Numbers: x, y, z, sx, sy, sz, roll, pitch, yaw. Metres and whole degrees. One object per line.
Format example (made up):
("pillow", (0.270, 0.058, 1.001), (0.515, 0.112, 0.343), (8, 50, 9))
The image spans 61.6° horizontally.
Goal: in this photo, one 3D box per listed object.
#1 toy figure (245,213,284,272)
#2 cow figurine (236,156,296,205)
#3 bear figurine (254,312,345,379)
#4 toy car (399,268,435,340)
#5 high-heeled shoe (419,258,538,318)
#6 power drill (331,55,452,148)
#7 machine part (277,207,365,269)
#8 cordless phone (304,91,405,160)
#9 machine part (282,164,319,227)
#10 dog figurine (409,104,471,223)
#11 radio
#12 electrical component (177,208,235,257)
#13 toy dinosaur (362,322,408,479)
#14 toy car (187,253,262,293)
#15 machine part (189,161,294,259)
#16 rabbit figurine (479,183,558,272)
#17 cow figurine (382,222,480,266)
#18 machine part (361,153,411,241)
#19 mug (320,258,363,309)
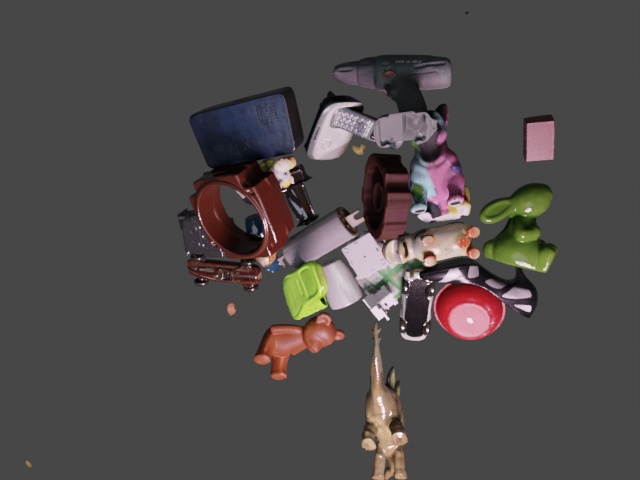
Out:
("toy figure", (-0.137, 0.013, 1.286), (0.064, 0.058, 0.154), (18, 130, 58))
("cow figurine", (-0.115, -0.127, 1.180), (0.167, 0.068, 0.098), (-11, 102, 39))
("bear figurine", (-0.047, 0.259, 1.335), (0.196, 0.132, 0.120), (-11, 134, 25))
("toy car", (0.222, 0.149, 1.237), (0.074, 0.056, 0.201), (3, 121, 7))
("high-heeled shoe", (0.344, 0.112, 1.164), (0.249, 0.086, 0.145), (-8, 96, 2))
("power drill", (0.134, -0.268, 1.008), (0.232, 0.207, 0.085), (-4, 138, 8))
("machine part", (-0.003, -0.004, 1.227), (0.243, 0.079, 0.079), (-30, 103, 26))
("cordless phone", (0.073, -0.210, 1.104), (0.184, 0.089, 0.146), (22, 132, -3))
("machine part", (-0.047, -0.099, 1.218), (0.084, 0.039, 0.138), (-14, 107, 18))
("dog figurine", (0.233, -0.157, 1.083), (0.109, 0.191, 0.219), (-10, 76, 23))
("radio", (-0.155, -0.239, 1.167), (0.230, 0.073, 0.131), (-8, 112, 21))
("electrical component", (-0.269, -0.019, 1.307), (0.134, 0.058, 0.114), (-1, 115, 17))
("toy dinosaur", (0.154, 0.417, 1.300), (0.105, 0.199, 0.470), (-2, 124, 7))
("toy car", (-0.243, 0.081, 1.349), (0.202, 0.053, 0.089), (5, 118, 12))
("machine part", (-0.171, -0.060, 1.161), (0.201, 0.087, 0.201), (-4, 119, 35))
("rabbit figurine", (0.407, -0.037, 1.095), (0.159, 0.121, 0.170), (15, 99, 16))
("cow figurine", (0.227, 0.006, 1.144), (0.195, 0.127, 0.085), (-11, 103, -2))
("machine part", (0.134, -0.088, 1.098), (0.056, 0.179, 0.179), (-1, 116, -12))
("mug", (0.035, 0.100, 1.270), (0.110, 0.081, 0.107), (-14, 101, 47))
